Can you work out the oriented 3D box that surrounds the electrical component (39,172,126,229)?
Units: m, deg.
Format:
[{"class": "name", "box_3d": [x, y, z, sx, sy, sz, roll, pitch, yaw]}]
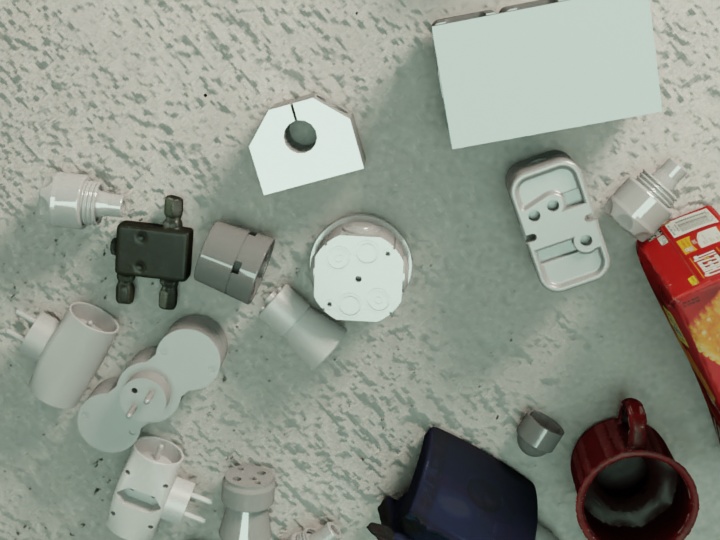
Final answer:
[{"class": "electrical component", "box_3d": [-0.214, -0.053, 0.834, 0.062, 0.043, 0.043, 6, 106, 0]}]

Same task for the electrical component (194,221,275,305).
[{"class": "electrical component", "box_3d": [-0.098, -0.007, 0.836, 0.047, 0.055, 0.055, 21, 106, 1]}]

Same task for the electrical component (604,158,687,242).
[{"class": "electrical component", "box_3d": [0.219, -0.056, 0.811, 0.043, 0.043, 0.062, 39, 102, -8]}]

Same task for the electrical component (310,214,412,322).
[{"class": "electrical component", "box_3d": [0.000, 0.000, 0.833, 0.080, 0.051, 0.080, 1, 106, 3]}]

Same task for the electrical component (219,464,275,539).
[{"class": "electrical component", "box_3d": [-0.094, 0.197, 0.898, 0.045, 0.045, 0.055, 6, 106, 1]}]

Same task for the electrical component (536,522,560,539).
[{"class": "electrical component", "box_3d": [0.157, 0.238, 0.903, 0.061, 0.035, 0.035, 37, 104, -9]}]

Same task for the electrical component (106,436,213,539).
[{"class": "electrical component", "box_3d": [-0.163, 0.189, 0.900, 0.079, 0.043, 0.077, 21, 106, -3]}]

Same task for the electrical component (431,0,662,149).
[{"class": "electrical component", "box_3d": [0.132, -0.148, 0.779, 0.150, 0.061, 0.089, -10, 105, 6]}]

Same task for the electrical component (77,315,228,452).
[{"class": "electrical component", "box_3d": [-0.169, 0.097, 0.858, 0.138, 0.073, 0.052, -38, 101, 12]}]

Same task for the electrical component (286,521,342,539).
[{"class": "electrical component", "box_3d": [-0.043, 0.239, 0.908, 0.062, 0.043, 0.043, -44, 100, 11]}]

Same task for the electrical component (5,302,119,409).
[{"class": "electrical component", "box_3d": [-0.247, 0.060, 0.867, 0.079, 0.044, 0.077, 30, 105, -6]}]

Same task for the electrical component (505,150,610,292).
[{"class": "electrical component", "box_3d": [0.147, -0.039, 0.811, 0.054, 0.059, 0.095, -19, 104, 8]}]

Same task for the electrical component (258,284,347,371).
[{"class": "electrical component", "box_3d": [-0.048, 0.043, 0.854, 0.065, 0.044, 0.044, 42, 104, -4]}]
